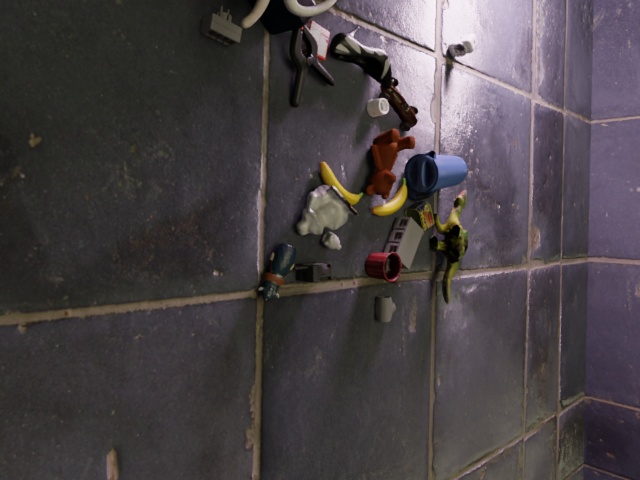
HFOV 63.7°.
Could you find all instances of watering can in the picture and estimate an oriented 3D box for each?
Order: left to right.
[{"bbox_3d":[-0.073,-0.603,1.140,0.353,0.104,0.221,-37,115,-37],"label":"watering can"}]

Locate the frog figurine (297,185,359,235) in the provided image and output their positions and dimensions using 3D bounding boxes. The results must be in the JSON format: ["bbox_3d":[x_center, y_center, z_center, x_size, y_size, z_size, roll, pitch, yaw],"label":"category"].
[{"bbox_3d":[0.004,-0.072,1.432,0.159,0.125,0.135,-39,134,5],"label":"frog figurine"}]

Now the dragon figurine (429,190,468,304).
[{"bbox_3d":[0.509,0.019,1.913,0.243,0.122,0.410,0,92,-52],"label":"dragon figurine"}]
